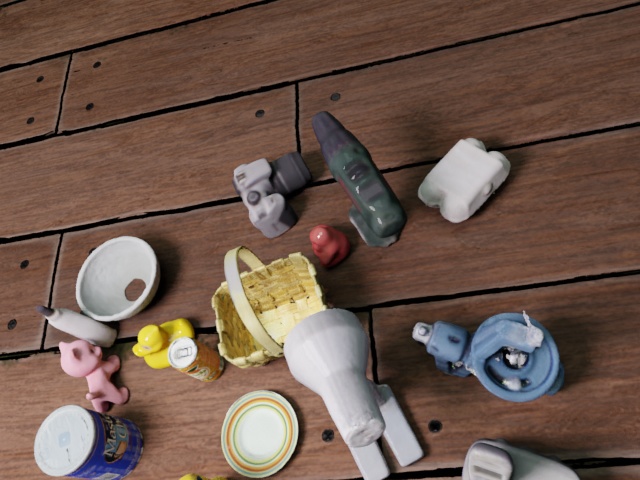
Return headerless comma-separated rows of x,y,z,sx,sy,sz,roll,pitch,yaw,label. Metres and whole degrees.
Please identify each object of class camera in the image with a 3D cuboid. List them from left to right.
-0.082,-0.102,1.066,0.137,0.101,0.143,-29,60,2,camera

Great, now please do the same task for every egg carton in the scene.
0.248,-0.102,0.984,0.107,0.069,0.150,38,80,28,egg carton

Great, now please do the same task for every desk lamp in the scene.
0.050,0.219,0.804,0.118,0.214,0.203,-30,60,1,desk lamp

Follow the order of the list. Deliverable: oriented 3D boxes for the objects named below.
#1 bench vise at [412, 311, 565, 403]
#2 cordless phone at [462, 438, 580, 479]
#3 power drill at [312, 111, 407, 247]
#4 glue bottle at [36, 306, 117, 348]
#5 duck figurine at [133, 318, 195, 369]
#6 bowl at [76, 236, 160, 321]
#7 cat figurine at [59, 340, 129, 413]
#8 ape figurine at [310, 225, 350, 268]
0.227,0.155,0.778,0.207,0.220,0.121,-5,64,15,bench vise
0.252,0.302,0.719,0.147,0.185,0.094,9,68,21,cordless phone
0.070,-0.082,0.948,0.075,0.209,0.229,-33,60,0,power drill
-0.438,0.147,1.012,0.078,0.173,0.037,8,67,20,glue bottle
-0.277,0.173,1.000,0.104,0.086,0.077,-39,60,-4,duck figurine
-0.365,0.081,1.078,0.167,0.075,0.167,-7,63,14,bowl
-0.401,0.228,0.993,0.067,0.118,0.127,-31,60,1,cat figurine
0.009,0.004,0.992,0.076,0.092,0.078,-2,64,16,ape figurine
